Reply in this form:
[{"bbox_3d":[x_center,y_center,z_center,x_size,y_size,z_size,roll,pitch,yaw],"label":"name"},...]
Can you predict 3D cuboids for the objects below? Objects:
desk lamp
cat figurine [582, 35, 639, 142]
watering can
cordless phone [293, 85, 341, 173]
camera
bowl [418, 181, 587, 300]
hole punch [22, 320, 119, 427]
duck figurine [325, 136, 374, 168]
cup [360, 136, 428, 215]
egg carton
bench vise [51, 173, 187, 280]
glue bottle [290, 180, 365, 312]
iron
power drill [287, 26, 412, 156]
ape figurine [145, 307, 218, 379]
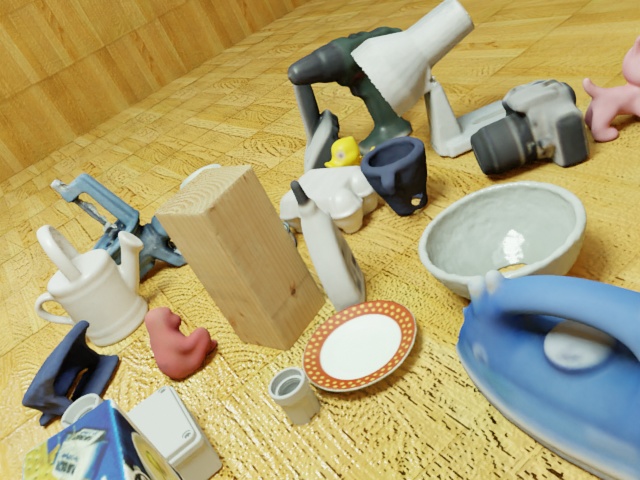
[{"bbox_3d":[0.175,-0.239,0.873,0.203,0.214,0.118,-23,29,7],"label":"desk lamp"},{"bbox_3d":[0.400,-0.205,0.732,0.127,0.118,0.067,-19,30,15],"label":"cat figurine"},{"bbox_3d":[-0.345,0.053,0.855,0.100,0.194,0.173,11,47,48],"label":"watering can"},{"bbox_3d":[-0.017,-0.211,1.016,0.094,0.185,0.147,-23,29,8],"label":"cordless phone"},{"bbox_3d":[0.271,-0.155,0.776,0.136,0.101,0.143,-21,30,10],"label":"camera"},{"bbox_3d":[0.193,0.013,0.597,0.167,0.075,0.167,-20,30,12],"label":"bowl"},{"bbox_3d":[-0.345,0.175,0.765,0.101,0.091,0.108,-17,31,18],"label":"hole punch"},{"bbox_3d":[0.054,-0.127,0.925,0.105,0.086,0.077,-35,30,-14],"label":"duck figurine"},{"bbox_3d":[0.111,-0.075,0.786,0.091,0.095,0.118,-15,31,21],"label":"cup"},{"bbox_3d":[0.014,-0.060,0.868,0.149,0.069,0.107,0,39,40],"label":"egg carton"},{"bbox_3d":[-0.321,-0.037,0.953,0.208,0.220,0.121,-37,30,-16],"label":"bench vise"},{"bbox_3d":[0.006,0.002,0.667,0.037,0.173,0.078,-19,30,15],"label":"glue bottle"},{"bbox_3d":[0.188,0.078,0.430,0.119,0.142,0.257,-43,33,-25],"label":"iron"},{"bbox_3d":[0.073,-0.256,0.989,0.230,0.209,0.075,-38,31,-19],"label":"power drill"},{"bbox_3d":[-0.184,0.121,0.717,0.077,0.092,0.076,5,42,44],"label":"ape figurine"}]
